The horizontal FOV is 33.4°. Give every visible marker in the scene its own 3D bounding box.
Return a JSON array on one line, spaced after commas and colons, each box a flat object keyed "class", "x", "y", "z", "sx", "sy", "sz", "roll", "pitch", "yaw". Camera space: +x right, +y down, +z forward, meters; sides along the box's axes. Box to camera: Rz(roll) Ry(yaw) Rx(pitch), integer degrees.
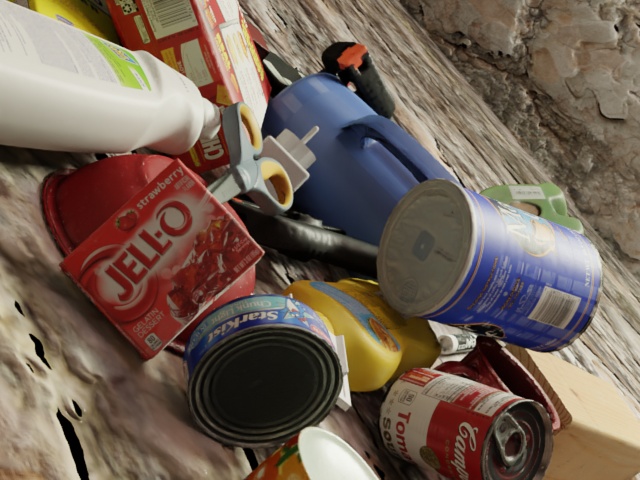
[{"class": "marker", "x": 0.143, "y": 0.103, "z": 1.064, "sx": 0.020, "sy": 0.020, "sz": 0.121, "roll": 52, "pitch": 17, "yaw": 19}]

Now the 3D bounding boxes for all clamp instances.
[{"class": "clamp", "x": -0.005, "y": 0.001, "z": 0.837, "sx": 0.171, "sy": 0.039, "sz": 0.120, "roll": 12, "pitch": 1, "yaw": -44}, {"class": "clamp", "x": 0.049, "y": -0.140, "z": 1.087, "sx": 0.164, "sy": 0.036, "sz": 0.210, "roll": 48, "pitch": -4, "yaw": 8}]

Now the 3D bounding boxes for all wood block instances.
[{"class": "wood block", "x": 0.211, "y": 0.168, "z": 0.953, "sx": 0.205, "sy": 0.090, "sz": 0.091, "roll": 27, "pitch": 26, "yaw": -49}]

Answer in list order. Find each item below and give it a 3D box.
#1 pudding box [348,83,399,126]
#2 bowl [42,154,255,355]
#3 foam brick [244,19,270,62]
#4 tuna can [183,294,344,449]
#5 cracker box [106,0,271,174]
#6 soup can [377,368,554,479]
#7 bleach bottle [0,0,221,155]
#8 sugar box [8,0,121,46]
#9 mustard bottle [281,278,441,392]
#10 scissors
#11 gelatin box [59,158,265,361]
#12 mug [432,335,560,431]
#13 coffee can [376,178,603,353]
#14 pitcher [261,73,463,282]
[{"class": "pudding box", "x": 0.045, "y": -0.126, "z": 1.245, "sx": 0.090, "sy": 0.039, "sz": 0.113, "roll": 49, "pitch": -21, "yaw": 15}, {"class": "bowl", "x": -0.093, "y": -0.002, "z": 0.672, "sx": 0.162, "sy": 0.055, "sz": 0.162, "roll": 41, "pitch": 17, "yaw": -16}, {"class": "foam brick", "x": -0.097, "y": -0.181, "z": 1.046, "sx": 0.053, "sy": 0.078, "sz": 0.051, "roll": 32, "pitch": 22, "yaw": -33}, {"class": "tuna can", "x": -0.032, "y": 0.072, "z": 0.588, "sx": 0.086, "sy": 0.086, "sz": 0.034, "roll": 36, "pitch": 18, "yaw": -31}, {"class": "cracker box", "x": -0.105, "y": -0.165, "z": 0.900, "sx": 0.213, "sy": 0.072, "sz": 0.164, "roll": -89, "pitch": 160, "yaw": -68}, {"class": "soup can", "x": 0.097, "y": 0.129, "z": 0.723, "sx": 0.068, "sy": 0.068, "sz": 0.102, "roll": 33, "pitch": -13, "yaw": -38}, {"class": "bleach bottle", "x": -0.151, "y": -0.092, "z": 0.668, "sx": 0.250, "sy": 0.068, "sz": 0.103, "roll": 10, "pitch": 40, "yaw": -53}, {"class": "sugar box", "x": -0.196, "y": -0.161, "z": 0.807, "sx": 0.093, "sy": 0.048, "sz": 0.176, "roll": 36, "pitch": 21, "yaw": -39}, {"class": "mustard bottle", "x": 0.017, "y": 0.068, "z": 0.766, "sx": 0.096, "sy": 0.058, "sz": 0.191, "roll": 41, "pitch": 14, "yaw": 20}, {"class": "scissors", "x": -0.061, "y": -0.057, "z": 0.720, "sx": 0.096, "sy": 0.016, "sz": 0.201, "roll": 68, "pitch": 14, "yaw": 8}, {"class": "gelatin box", "x": -0.087, "y": 0.011, "z": 0.593, "sx": 0.073, "sy": 0.089, "sz": 0.030, "roll": 47, "pitch": -13, "yaw": -1}, {"class": "mug", "x": 0.118, "y": 0.130, "z": 0.825, "sx": 0.117, "sy": 0.082, "sz": 0.093, "roll": 32, "pitch": 21, "yaw": -40}, {"class": "coffee can", "x": 0.128, "y": 0.022, "z": 0.807, "sx": 0.140, "sy": 0.103, "sz": 0.103, "roll": 18, "pitch": 30, "yaw": -33}, {"class": "pitcher", "x": 0.048, "y": -0.046, "z": 0.977, "sx": 0.243, "sy": 0.149, "sz": 0.144, "roll": 49, "pitch": 20, "yaw": 21}]
